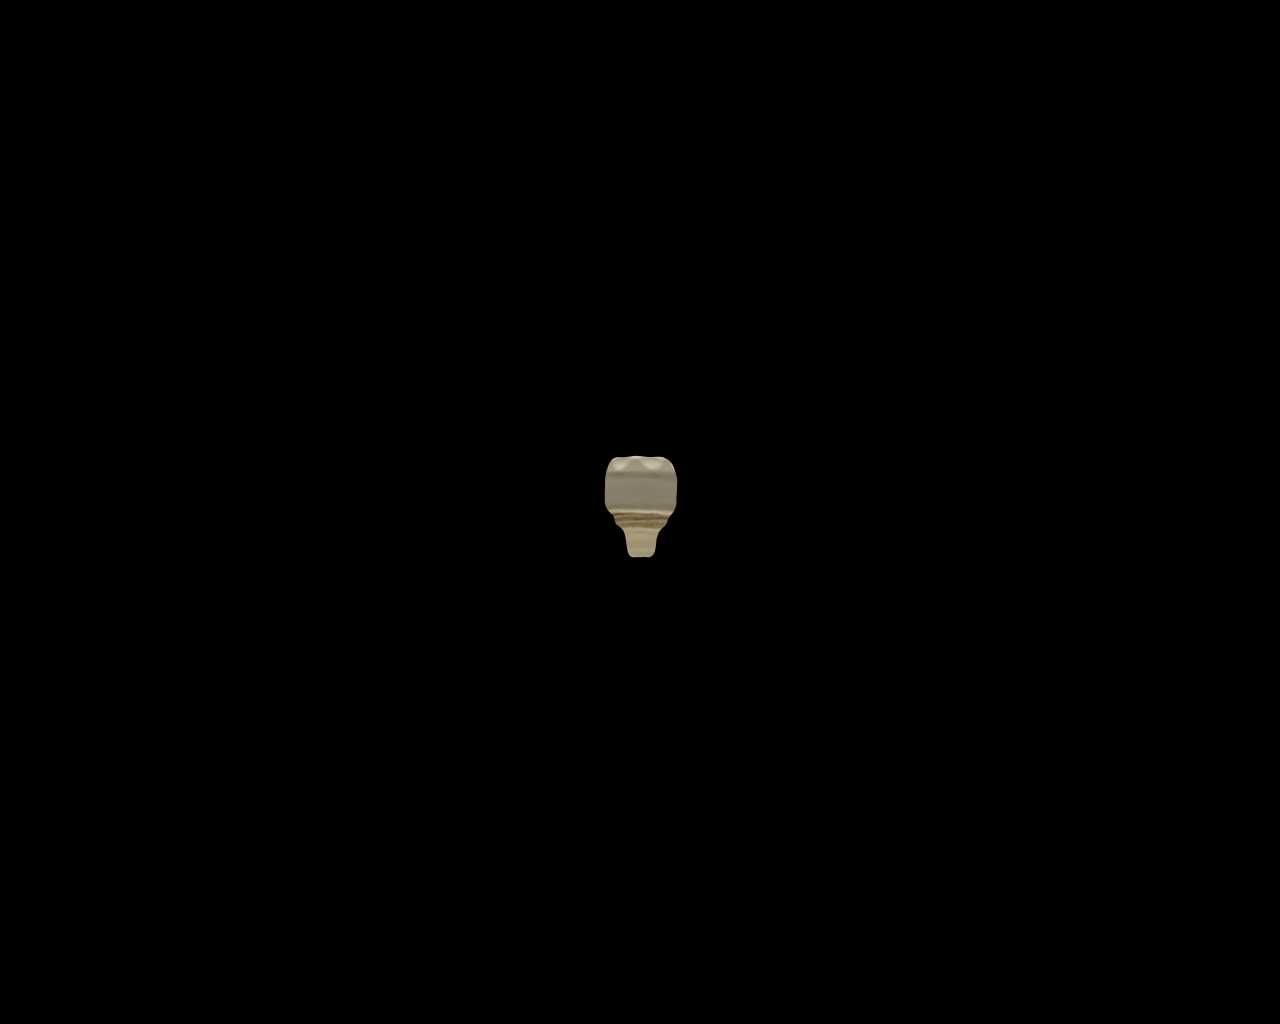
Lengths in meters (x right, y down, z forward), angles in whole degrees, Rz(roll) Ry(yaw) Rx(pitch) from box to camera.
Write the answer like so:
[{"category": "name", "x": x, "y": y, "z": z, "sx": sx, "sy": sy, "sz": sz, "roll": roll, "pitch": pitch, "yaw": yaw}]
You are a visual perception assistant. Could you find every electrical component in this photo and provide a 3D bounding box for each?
[{"category": "electrical component", "x": 0.001, "y": -0.003, "z": 0.650, "sx": 0.043, "sy": 0.062, "sz": 0.043, "roll": 0, "pitch": -2, "yaw": 0}]
